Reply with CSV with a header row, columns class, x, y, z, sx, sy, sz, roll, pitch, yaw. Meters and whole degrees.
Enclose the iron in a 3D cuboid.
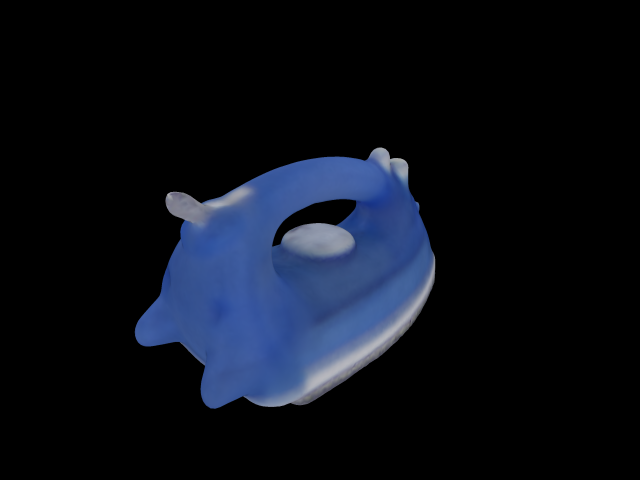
class,x,y,z,sx,sy,sz,roll,pitch,yaw
iron,0.004,0.001,0.400,0.259,0.141,0.118,-25,37,-38
